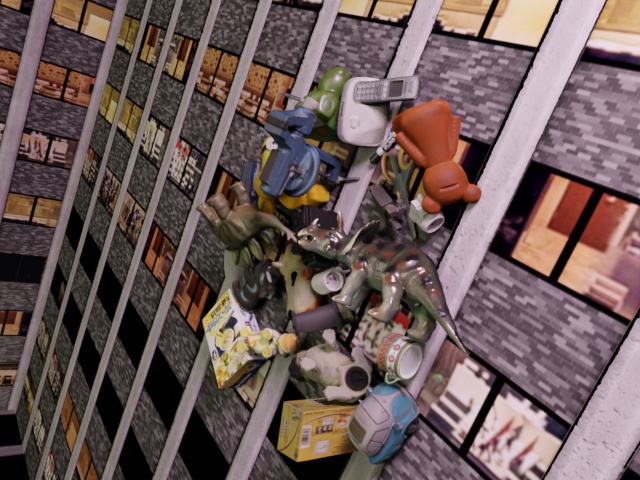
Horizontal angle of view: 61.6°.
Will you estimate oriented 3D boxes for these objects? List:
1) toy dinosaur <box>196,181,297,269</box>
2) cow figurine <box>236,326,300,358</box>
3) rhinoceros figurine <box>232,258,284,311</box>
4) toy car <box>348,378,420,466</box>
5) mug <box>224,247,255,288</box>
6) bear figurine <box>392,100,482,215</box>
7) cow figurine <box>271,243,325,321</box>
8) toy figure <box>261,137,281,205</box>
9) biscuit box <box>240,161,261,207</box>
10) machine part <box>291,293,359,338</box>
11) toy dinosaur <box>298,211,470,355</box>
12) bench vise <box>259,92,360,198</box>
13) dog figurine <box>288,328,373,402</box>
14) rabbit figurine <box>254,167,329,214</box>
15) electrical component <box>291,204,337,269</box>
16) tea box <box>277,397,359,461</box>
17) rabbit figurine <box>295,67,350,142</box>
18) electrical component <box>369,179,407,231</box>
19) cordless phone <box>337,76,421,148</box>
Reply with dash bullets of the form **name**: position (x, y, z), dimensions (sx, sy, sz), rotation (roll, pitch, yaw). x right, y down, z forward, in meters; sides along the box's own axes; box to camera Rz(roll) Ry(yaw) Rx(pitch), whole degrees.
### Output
- **toy dinosaur**: position (-0.181, -0.035, 1.283), dimensions (0.198, 0.105, 0.472), rotation (59, 159, -11)
- **cow figurine**: position (-0.108, 0.249, 1.287), dimensions (0.168, 0.098, 0.068), rotation (0, 76, 31)
- **rhinoceros figurine**: position (-0.152, 0.111, 1.366), dimensions (0.190, 0.073, 0.112), rotation (-44, 53, 37)
- **toy car**: position (0.103, 0.342, 1.002), dimensions (0.109, 0.103, 0.161), rotation (46, 115, 45)
- **mug**: position (-0.229, 0.074, 1.461), dimensions (0.110, 0.081, 0.107), rotation (14, 101, 45)
- **bear figurine**: position (0.214, -0.153, 0.985), dimensions (0.120, 0.132, 0.195), rotation (-20, 97, 10)
- **cow figurine**: position (-0.047, 0.099, 1.245), dimensions (0.127, 0.085, 0.195), rotation (-19, 71, 41)
- **toy figure**: position (-0.119, -0.180, 1.384), dimensions (0.089, 0.082, 0.180), rotation (-4, 82, 47)
- **biscuit box**: position (-0.185, -0.109, 1.461), dimensions (0.063, 0.059, 0.202), rotation (6, 87, 49)
- **machine part**: position (0.006, 0.160, 1.140), dimensions (0.039, 0.139, 0.084), rotation (94, 156, -57)
- **toy dinosaur**: position (0.137, 0.064, 1.012), dimensions (0.405, 0.131, 0.192), rotation (19, 83, 39)
- **bench vise**: position (-0.027, -0.182, 1.156), dimensions (0.129, 0.240, 0.223), rotation (16, 89, 44)
- **dog figurine**: position (0.024, 0.284, 1.135), dimensions (0.172, 0.121, 0.190), rotation (48, 157, 11)
- **rabbit figurine**: position (-0.089, -0.126, 1.267), dimensions (0.162, 0.173, 0.122), rotation (-25, 68, 40)
- **electrical component**: position (-0.002, -0.004, 1.184), dimensions (0.058, 0.115, 0.134), rotation (-27, 62, 47)
- **tea box**: position (0.006, 0.366, 1.057), dimensions (0.068, 0.169, 0.098), rotation (7, 86, 49)
- **rabbit figurine**: position (0.022, -0.314, 1.247), dimensions (0.159, 0.121, 0.170), rotation (-15, 53, 55)
- **electrical component**: position (0.137, -0.075, 1.075), dimensions (0.045, 0.078, 0.102), rotation (-29, 41, -1)
- **cordless phone**: position (0.129, -0.265, 1.113), dimensions (0.184, 0.088, 0.146), rotation (7, 88, 46)
